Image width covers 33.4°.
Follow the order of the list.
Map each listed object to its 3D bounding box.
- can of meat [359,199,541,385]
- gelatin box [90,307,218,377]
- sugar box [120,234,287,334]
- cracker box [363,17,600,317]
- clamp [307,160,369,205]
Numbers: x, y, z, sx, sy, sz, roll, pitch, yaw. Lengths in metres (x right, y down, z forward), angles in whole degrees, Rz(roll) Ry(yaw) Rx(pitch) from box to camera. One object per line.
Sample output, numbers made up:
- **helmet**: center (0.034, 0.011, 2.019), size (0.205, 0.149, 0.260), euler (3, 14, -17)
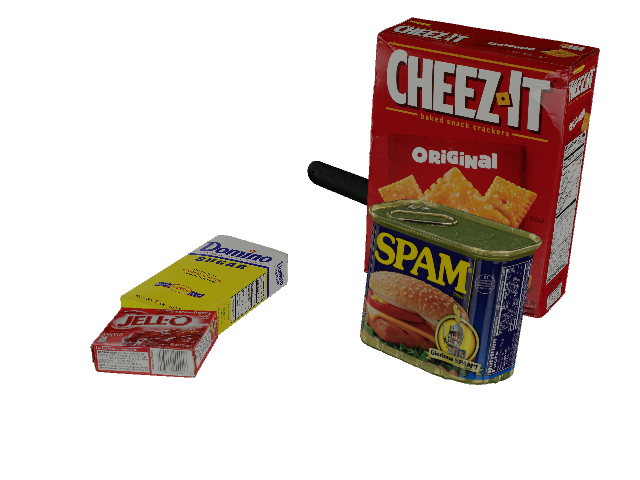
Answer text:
- **can of meat**: center (0.072, 0.029, 0.629), size (0.102, 0.084, 0.057), euler (21, 23, 40)
- **gelatin box**: center (-0.138, 0.084, 0.898), size (0.089, 0.030, 0.073), euler (2, 21, 10)
- **sugar box**: center (-0.117, 0.050, 1.111), size (0.093, 0.048, 0.176), euler (16, 31, 25)
- **cracker box**: center (0.124, -0.058, 0.866), size (0.164, 0.214, 0.072), euler (16, 29, 27)
- **clamp**: center (0.095, -0.038, 1.155), size (0.164, 0.210, 0.036), euler (-16, -37, -29)
